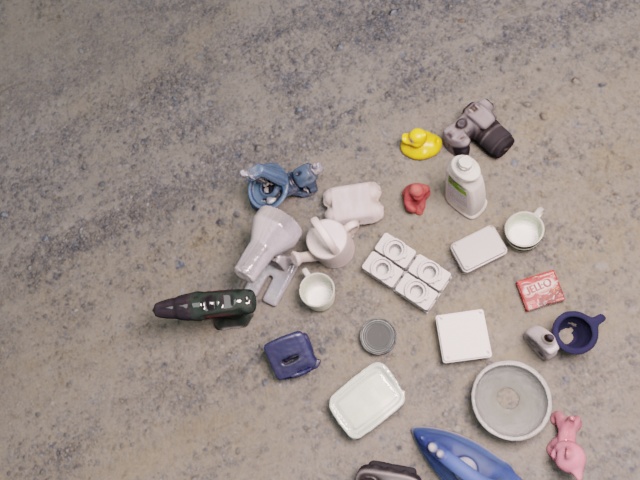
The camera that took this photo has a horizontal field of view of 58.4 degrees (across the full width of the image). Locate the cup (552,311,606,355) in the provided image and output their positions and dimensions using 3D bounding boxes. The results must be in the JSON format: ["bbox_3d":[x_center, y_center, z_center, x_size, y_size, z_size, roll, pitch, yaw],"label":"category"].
[{"bbox_3d":[0.558,0.198,1.247,0.117,0.095,0.091,-31,72,3],"label":"cup"}]

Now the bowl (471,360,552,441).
[{"bbox_3d":[0.414,0.349,1.251,0.167,0.075,0.167,-3,76,11],"label":"bowl"}]

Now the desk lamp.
[{"bbox_3d":[-0.122,0.040,1.370,0.117,0.214,0.203,24,82,17],"label":"desk lamp"}]

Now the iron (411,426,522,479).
[{"bbox_3d":[0.299,0.480,1.207,0.257,0.142,0.119,31,84,18],"label":"iron"}]

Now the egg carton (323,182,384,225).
[{"bbox_3d":[0.083,-0.087,1.434,0.150,0.069,0.107,-9,74,10],"label":"egg carton"}]

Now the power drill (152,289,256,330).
[{"bbox_3d":[-0.251,0.167,1.369,0.229,0.209,0.075,-10,74,10],"label":"power drill"}]

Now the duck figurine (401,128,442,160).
[{"bbox_3d":[0.251,-0.249,1.430,0.104,0.086,0.077,3,77,13],"label":"duck figurine"}]

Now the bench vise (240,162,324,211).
[{"bbox_3d":[-0.105,-0.160,1.414,0.207,0.220,0.121,-38,71,1],"label":"bench vise"}]

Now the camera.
[{"bbox_3d":[0.392,-0.258,1.395,0.143,0.101,0.136,-42,72,0],"label":"camera"}]

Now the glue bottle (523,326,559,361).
[{"bbox_3d":[0.478,0.215,1.219,0.037,0.173,0.078,-36,71,2],"label":"glue bottle"}]

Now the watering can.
[{"bbox_3d":[0.014,0.007,1.360,0.100,0.194,0.173,35,86,18],"label":"watering can"}]

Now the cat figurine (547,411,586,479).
[{"bbox_3d":[0.516,0.425,1.187,0.067,0.118,0.128,7,78,14],"label":"cat figurine"}]

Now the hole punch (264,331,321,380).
[{"bbox_3d":[-0.066,0.276,1.363,0.108,0.091,0.101,-23,72,6],"label":"hole punch"}]

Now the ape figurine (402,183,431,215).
[{"bbox_3d":[0.234,-0.110,1.396,0.078,0.092,0.076,-34,72,2],"label":"ape figurine"}]

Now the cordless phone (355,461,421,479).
[{"bbox_3d":[0.141,0.529,1.206,0.147,0.185,0.094,1,76,13],"label":"cordless phone"}]
